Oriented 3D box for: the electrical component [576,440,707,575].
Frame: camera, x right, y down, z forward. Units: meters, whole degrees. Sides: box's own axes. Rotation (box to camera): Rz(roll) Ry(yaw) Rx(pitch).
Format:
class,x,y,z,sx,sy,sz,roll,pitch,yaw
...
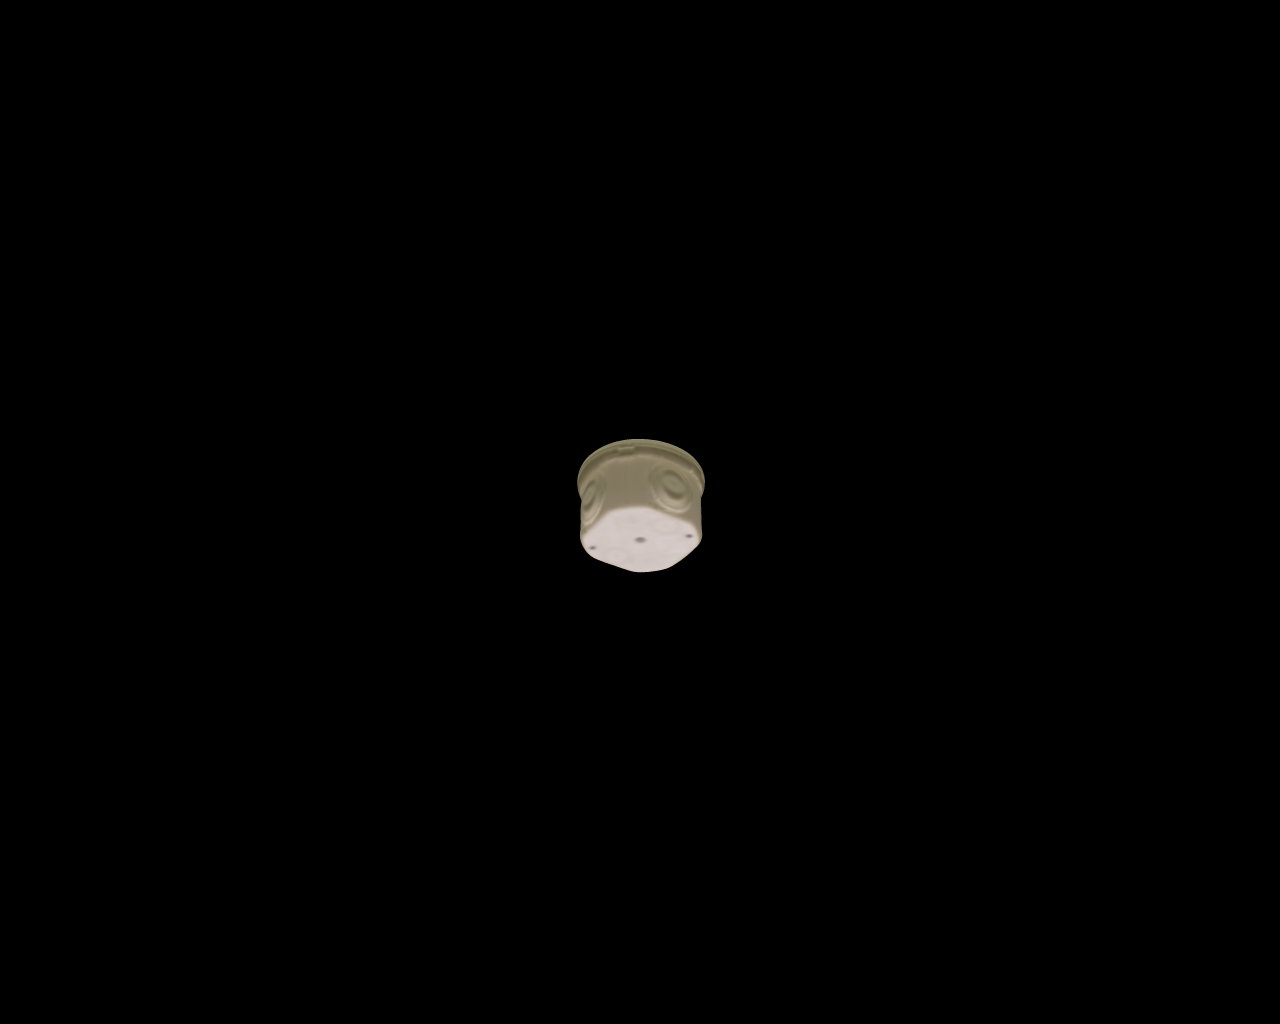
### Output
class,x,y,z,sx,sy,sz,roll,pitch,yaw
electrical component,0.001,-0.003,0.650,0.080,0.051,0.080,0,-36,0
